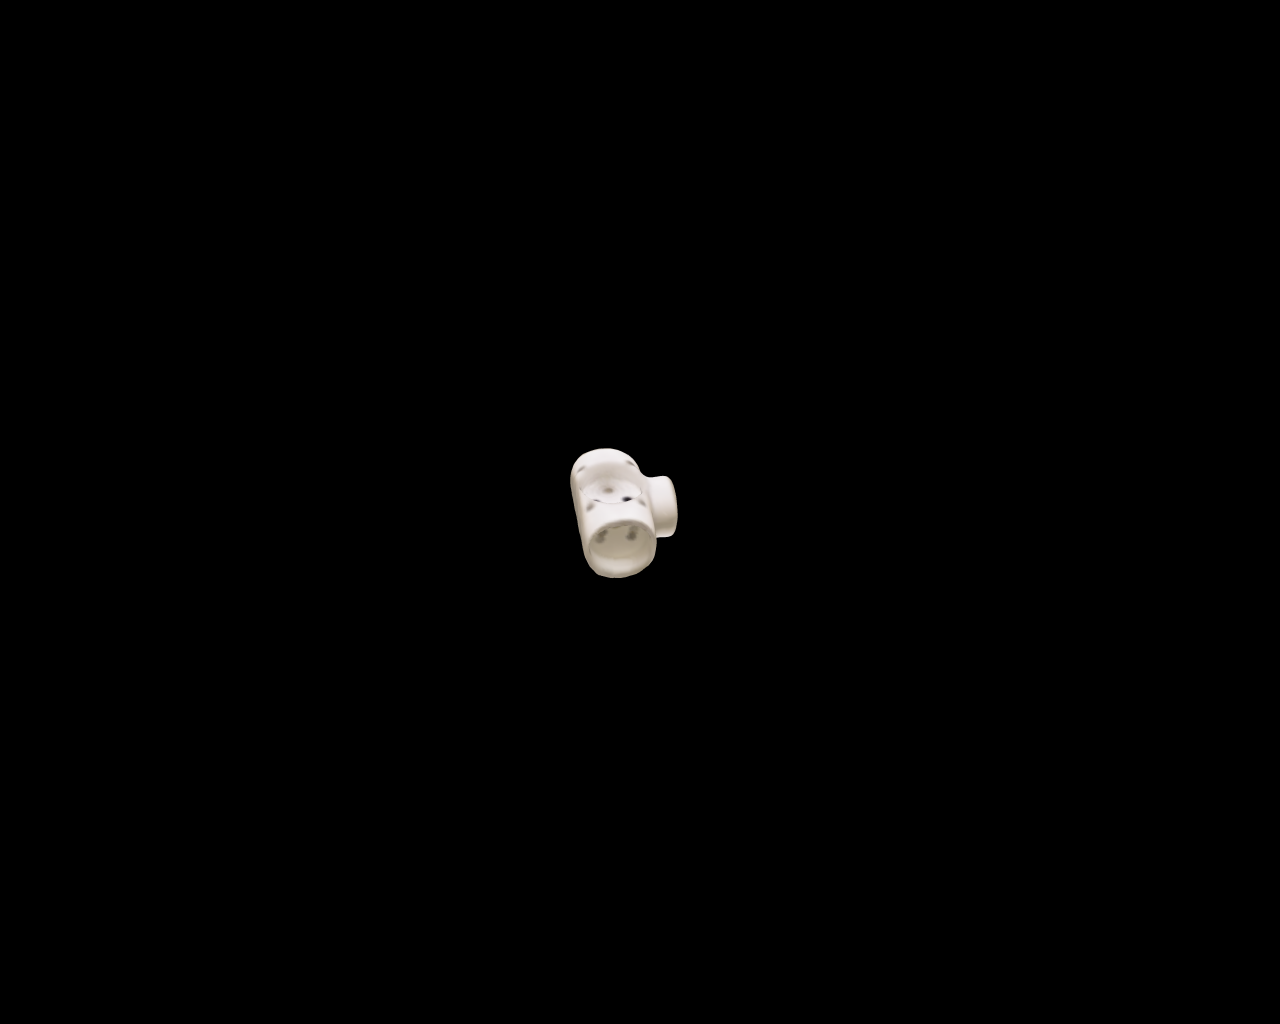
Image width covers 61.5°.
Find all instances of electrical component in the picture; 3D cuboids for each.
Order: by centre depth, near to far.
[{"bbox_3d":[0.001,-0.003,0.650,0.079,0.044,0.077,-6,37,-7],"label":"electrical component"}]
